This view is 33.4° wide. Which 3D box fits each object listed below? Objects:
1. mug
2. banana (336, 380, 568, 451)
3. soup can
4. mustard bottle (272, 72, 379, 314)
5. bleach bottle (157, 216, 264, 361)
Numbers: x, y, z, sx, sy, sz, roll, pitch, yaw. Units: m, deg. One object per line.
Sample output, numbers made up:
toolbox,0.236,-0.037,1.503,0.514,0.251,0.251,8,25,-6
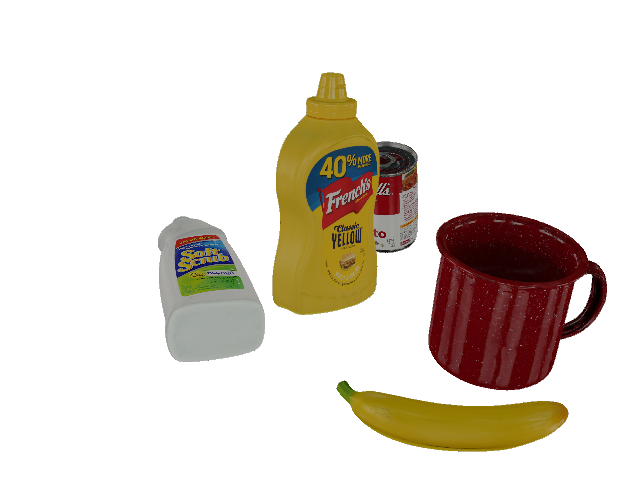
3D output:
mug,0.124,0.039,0.671,0.117,0.081,0.093,-3,29,-16
banana,0.112,0.145,0.882,0.198,0.037,0.069,8,35,-1
soup can,0.071,-0.047,1.155,0.068,0.102,0.068,-3,36,2
mustard bottle,0.007,-0.040,0.873,0.096,0.192,0.058,-12,21,-39
bleach bottle,-0.135,0.037,1.147,0.102,0.068,0.251,-5,26,-16
